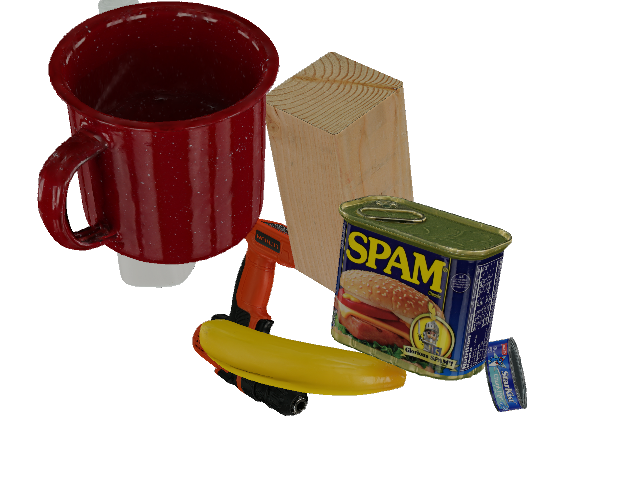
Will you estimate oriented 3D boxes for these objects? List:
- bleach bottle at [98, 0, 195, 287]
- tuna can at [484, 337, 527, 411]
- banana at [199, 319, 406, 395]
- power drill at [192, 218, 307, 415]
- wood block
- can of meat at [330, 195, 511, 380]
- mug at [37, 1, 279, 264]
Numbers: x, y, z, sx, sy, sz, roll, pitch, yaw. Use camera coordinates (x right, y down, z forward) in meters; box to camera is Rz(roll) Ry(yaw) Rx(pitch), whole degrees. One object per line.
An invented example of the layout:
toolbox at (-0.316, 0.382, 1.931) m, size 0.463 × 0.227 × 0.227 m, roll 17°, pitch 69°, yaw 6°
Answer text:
bleach bottle at (-0.147, -0.088, 0.886) m, size 0.068 × 0.251 × 0.102 m, roll 0°, pitch 33°, yaw 6°
tuna can at (0.221, 0.160, 1.273) m, size 0.034 × 0.086 × 0.086 m, roll -12°, pitch -4°, yaw 16°
banana at (-0.030, 0.088, 0.831) m, size 0.198 × 0.037 × 0.069 m, roll 13°, pitch 25°, yaw 37°
power drill at (-0.057, 0.081, 1.187) m, size 0.185 × 0.188 × 0.057 m, roll 28°, pitch 11°, yaw 41°
wood block at (0.023, -0.052, 0.970) m, size 0.091 × 0.206 × 0.090 m, roll 30°, pitch 56°, yaw 35°
can of meat at (0.056, 0.028, 0.635) m, size 0.102 × 0.084 × 0.057 m, roll 20°, pitch 23°, yaw 35°
mug at (-0.072, -0.037, 0.453) m, size 0.093 × 0.081 × 0.117 m, roll 26°, pitch 48°, yaw 23°
